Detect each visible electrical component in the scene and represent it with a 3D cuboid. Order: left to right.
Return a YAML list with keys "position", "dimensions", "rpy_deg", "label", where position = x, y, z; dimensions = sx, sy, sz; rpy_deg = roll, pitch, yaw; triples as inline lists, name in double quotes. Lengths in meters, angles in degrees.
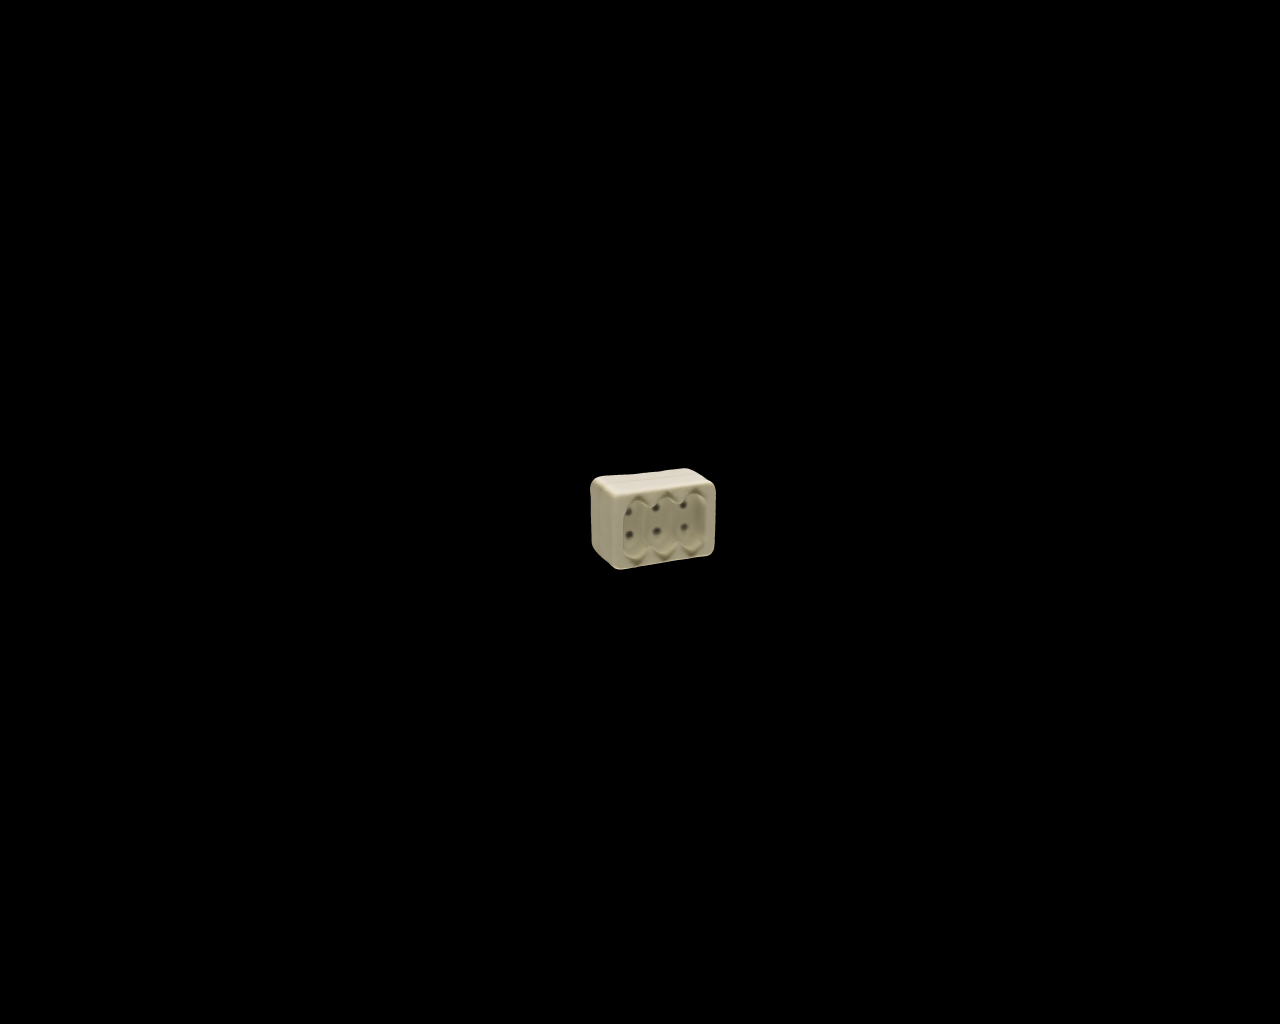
- position: [0.001, -0.003, 0.650]
  dimensions: [0.066, 0.047, 0.077]
  rpy_deg: [-7, 20, -20]
  label: "electrical component"
